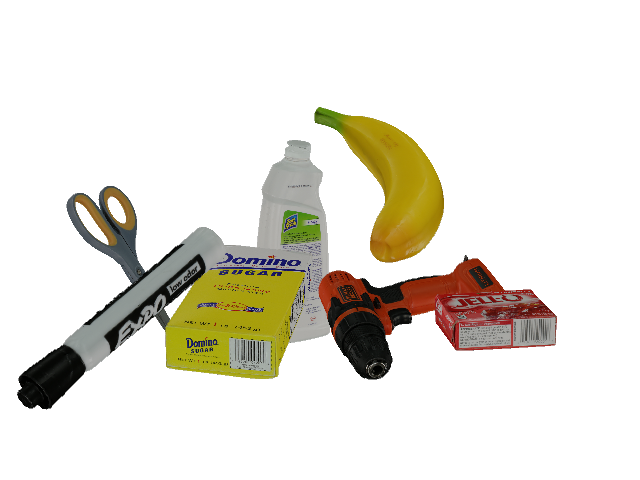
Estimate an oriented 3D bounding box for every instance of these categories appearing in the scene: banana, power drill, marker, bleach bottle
[{"bbox_3d":[0.046,-0.036,0.698,0.069,0.037,0.198,-3,29,-11],"label":"banana"},{"bbox_3d":[0.101,0.078,1.131,0.187,0.057,0.184,-7,28,-11],"label":"power drill"},{"bbox_3d":[-0.087,0.033,0.476,0.020,0.020,0.120,0,33,44],"label":"marker"},{"bbox_3d":[-0.030,0.000,1.327,0.102,0.251,0.068,-8,23,-33],"label":"bleach bottle"}]

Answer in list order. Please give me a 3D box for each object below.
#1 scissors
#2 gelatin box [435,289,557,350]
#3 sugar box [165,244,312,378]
[{"bbox_3d":[-0.199,0.020,1.169,0.016,0.201,0.096,-28,20,33],"label":"scissors"},{"bbox_3d":[0.148,0.066,0.912,0.089,0.030,0.073,-2,15,-5],"label":"gelatin box"},{"bbox_3d":[-0.066,0.056,0.924,0.093,0.048,0.176,6,25,7],"label":"sugar box"}]
